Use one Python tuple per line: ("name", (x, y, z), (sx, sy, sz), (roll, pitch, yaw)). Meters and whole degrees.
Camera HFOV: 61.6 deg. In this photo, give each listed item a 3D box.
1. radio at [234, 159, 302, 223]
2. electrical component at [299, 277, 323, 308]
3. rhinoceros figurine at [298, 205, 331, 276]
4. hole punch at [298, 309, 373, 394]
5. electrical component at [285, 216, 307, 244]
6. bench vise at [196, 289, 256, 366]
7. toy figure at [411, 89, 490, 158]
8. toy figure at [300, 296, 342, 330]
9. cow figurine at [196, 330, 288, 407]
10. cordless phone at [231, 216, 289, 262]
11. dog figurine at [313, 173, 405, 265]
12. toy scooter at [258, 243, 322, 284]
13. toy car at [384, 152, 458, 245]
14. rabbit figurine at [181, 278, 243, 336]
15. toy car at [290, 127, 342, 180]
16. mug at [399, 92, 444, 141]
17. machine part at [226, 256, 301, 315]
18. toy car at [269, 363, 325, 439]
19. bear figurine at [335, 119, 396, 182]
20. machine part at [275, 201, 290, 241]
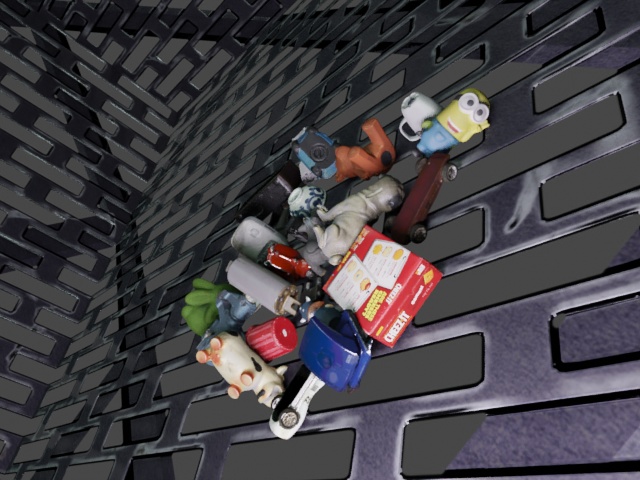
("radio", (-0.154, -0.130, 1.613), (0.229, 0.073, 0.131), (-40, 13, 28))
("electrical component", (-0.019, 0.131, 1.220), (0.063, 0.021, 0.094), (-29, 37, 38))
("rhinoceros figurine", (-0.003, -0.004, 1.242), (0.073, 0.112, 0.190), (-42, 24, 30))
("hole punch", (0.026, 0.197, 0.950), (0.116, 0.092, 0.142), (58, 139, 43))
("electrical component", (-0.049, -0.026, 1.377), (0.119, 0.074, 0.048), (10, 68, 55))
("bench vise", (-0.194, 0.240, 1.282), (0.223, 0.128, 0.241), (-42, 49, 7))
("toy figure", (0.268, -0.236, 1.112), (0.180, 0.082, 0.089), (-45, 32, 24))
("toy figure", (0.003, 0.162, 1.121), (0.064, 0.057, 0.155), (-52, 23, -10))
("cow figurine", (-0.148, 0.269, 1.118), (0.085, 0.195, 0.127), (-48, -7, 22))
("cordless phone", (-0.179, 0.042, 1.408), (0.088, 0.146, 0.184), (-48, 9, 51))
("dog figurine", (0.094, -0.042, 1.139), (0.190, 0.121, 0.172), (-31, 45, 28))
("toy scooter", (-0.093, 0.061, 1.289), (0.184, 0.135, 0.075), (-22, 43, 47))
("toy car", (0.205, -0.081, 1.072), (0.089, 0.053, 0.202), (21, 82, 55))
("rabbit figurine", (-0.283, 0.167, 1.446), (0.170, 0.159, 0.121), (-43, 21, 27))
("toy car", (-0.002, -0.231, 1.480), (0.109, 0.162, 0.103), (-48, -15, -4))
("mug", (0.222, -0.270, 1.188), (0.110, 0.107, 0.081), (-24, 40, 41))
("machine part", (-0.133, 0.102, 1.236), (0.244, 0.079, 0.079), (28, 83, 37))
("toy car", (-0.032, 0.287, 1.046), (0.201, 0.056, 0.074), (-57, 22, -6))
("bear figurine", (0.088, -0.210, 1.311), (0.196, 0.131, 0.120), (13, 69, 53))
("machine part", (-0.102, -0.049, 1.521), (0.084, 0.039, 0.139), (-25, 42, 51))
